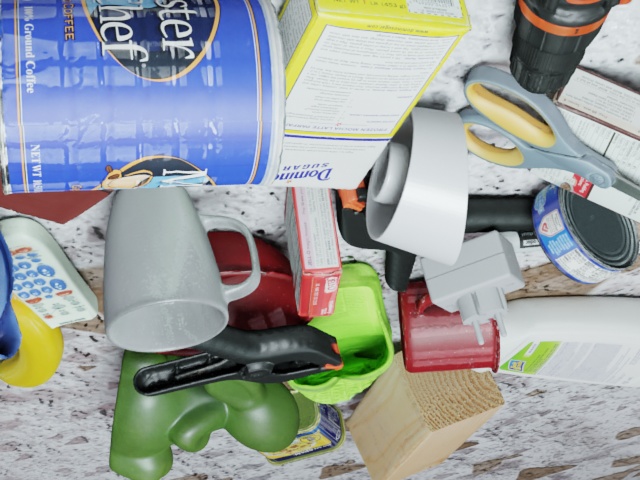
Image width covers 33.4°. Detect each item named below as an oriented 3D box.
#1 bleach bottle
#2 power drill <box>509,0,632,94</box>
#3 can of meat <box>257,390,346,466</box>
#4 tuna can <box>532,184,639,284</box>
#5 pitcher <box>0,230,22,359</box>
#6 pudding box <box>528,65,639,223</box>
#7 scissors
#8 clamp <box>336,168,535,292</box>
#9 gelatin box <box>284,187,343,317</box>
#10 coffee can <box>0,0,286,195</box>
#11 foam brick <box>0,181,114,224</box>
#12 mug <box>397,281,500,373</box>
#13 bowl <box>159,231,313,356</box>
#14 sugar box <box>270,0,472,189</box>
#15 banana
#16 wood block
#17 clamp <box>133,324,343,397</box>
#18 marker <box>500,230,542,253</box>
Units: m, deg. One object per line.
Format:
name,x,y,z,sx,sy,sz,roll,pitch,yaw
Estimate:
bleach bottle,0.227,0.093,1.055,0.250,0.068,0.103,7,133,-21
power drill,0.201,-0.147,0.576,0.187,0.057,0.184,-7,153,-5
can of meat,-0.033,0.210,1.205,0.102,0.057,0.084,-18,150,13
tuna can,0.203,-0.010,0.818,0.086,0.086,0.034,10,149,-35
pitcher,-0.316,0.060,0.752,0.144,0.149,0.243,-11,161,-33
pudding box,0.202,-0.058,0.712,0.113,0.039,0.090,25,154,11
scissors,0.169,-0.044,0.708,0.201,0.016,0.096,36,156,-12
clamp,0.070,-0.009,0.828,0.165,0.036,0.209,-30,151,34
gelatin box,-0.005,0.001,0.762,0.030,0.089,0.073,-5,153,-7
coffee can,-0.096,-0.077,0.562,0.140,0.103,0.103,-3,153,-14
foam brick,-0.173,-0.050,0.646,0.051,0.053,0.078,-31,146,35
mug,0.112,0.071,0.943,0.081,0.093,0.117,-5,155,1
bowl,-0.083,0.038,0.847,0.162,0.055,0.162,-8,153,-4
sugar box,0.009,-0.092,0.635,0.093,0.048,0.176,1,155,-22
banana,-0.253,0.090,0.911,0.069,0.037,0.198,0,152,-20
wood block,0.107,0.185,1.146,0.090,0.090,0.206,-18,158,-21
clamp,-0.056,0.088,0.850,0.171,0.039,0.120,-5,160,-22
marker,0.210,-0.001,0.911,0.121,0.020,0.020,-4,153,-12
